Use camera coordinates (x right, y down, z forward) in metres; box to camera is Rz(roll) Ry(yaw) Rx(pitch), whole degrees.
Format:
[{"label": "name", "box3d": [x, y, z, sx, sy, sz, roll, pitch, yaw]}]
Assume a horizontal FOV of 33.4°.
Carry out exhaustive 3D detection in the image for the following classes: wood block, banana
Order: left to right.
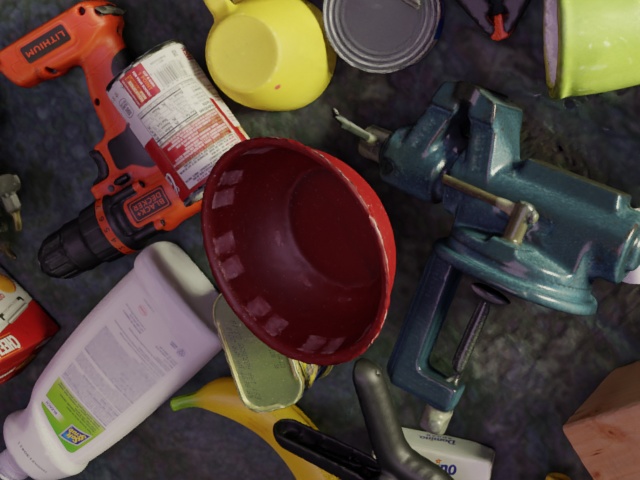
[{"label": "banana", "box3d": [-0.027, 0.173, 0.856, 0.198, 0.037, 0.070, 44, 102, 0]}, {"label": "wood block", "box3d": [0.276, 0.112, 0.688, 0.207, 0.090, 0.090, -32, 91, 46]}]

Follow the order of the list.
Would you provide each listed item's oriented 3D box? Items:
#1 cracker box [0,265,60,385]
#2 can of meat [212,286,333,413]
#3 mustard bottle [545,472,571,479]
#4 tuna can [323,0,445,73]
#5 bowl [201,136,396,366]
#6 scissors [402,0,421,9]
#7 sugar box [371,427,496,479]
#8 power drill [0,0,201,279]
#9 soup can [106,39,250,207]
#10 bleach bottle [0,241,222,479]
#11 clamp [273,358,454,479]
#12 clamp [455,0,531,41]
[{"label": "cracker box", "box3d": [-0.339, 0.039, 0.854, 0.214, 0.164, 0.072, 45, 110, 4]}, {"label": "can of meat", "box3d": [-0.036, 0.073, 0.817, 0.057, 0.083, 0.102, -17, 95, 18]}, {"label": "mustard bottle", "box3d": [0.166, 0.268, 0.809, 0.096, 0.058, 0.192, 9, 102, 12]}, {"label": "tuna can", "box3d": [0.047, -0.165, 0.777, 0.086, 0.033, 0.086, 3, 100, 15]}, {"label": "bowl", "box3d": [-0.005, 0.001, 0.720, 0.162, 0.055, 0.162, 19, 122, 34]}, {"label": "scissors", "box3d": [0.008, -0.246, 0.761, 0.202, 0.016, 0.096, 30, 99, 22]}, {"label": "sugar box", "box3d": [0.078, 0.240, 0.837, 0.093, 0.048, 0.176, 11, 99, 13]}, {"label": "power drill", "box3d": [-0.180, -0.079, 0.845, 0.184, 0.057, 0.187, -27, 95, 15]}, {"label": "soup can", "box3d": [-0.098, -0.084, 0.767, 0.069, 0.068, 0.102, -35, 92, 18]}, {"label": "bleach bottle", "box3d": [-0.186, 0.116, 0.879, 0.251, 0.068, 0.102, -41, 87, 20]}, {"label": "clamp", "box3d": [0.042, 0.174, 0.788, 0.120, 0.039, 0.171, -31, 95, 45]}, {"label": "clamp", "box3d": [0.104, -0.245, 0.745, 0.165, 0.036, 0.210, 1, 101, 15]}]
